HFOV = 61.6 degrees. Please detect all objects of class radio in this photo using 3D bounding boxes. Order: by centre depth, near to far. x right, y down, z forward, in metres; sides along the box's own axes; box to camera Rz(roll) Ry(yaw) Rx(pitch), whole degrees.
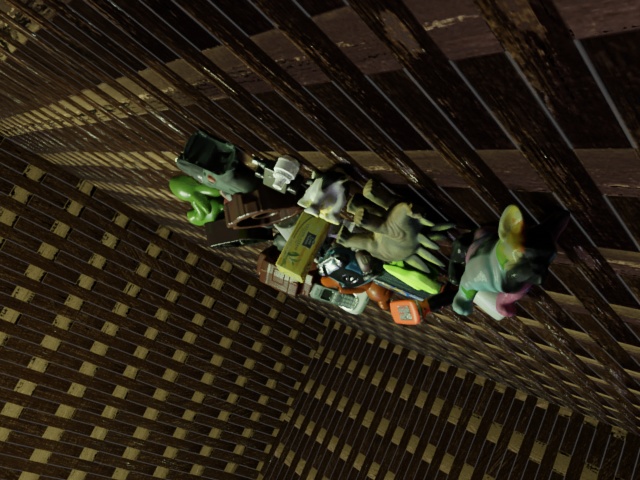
[{"bbox_3d":[-0.228,-0.022,1.534,0.131,0.073,0.229,-12,175,12],"label":"radio"}]

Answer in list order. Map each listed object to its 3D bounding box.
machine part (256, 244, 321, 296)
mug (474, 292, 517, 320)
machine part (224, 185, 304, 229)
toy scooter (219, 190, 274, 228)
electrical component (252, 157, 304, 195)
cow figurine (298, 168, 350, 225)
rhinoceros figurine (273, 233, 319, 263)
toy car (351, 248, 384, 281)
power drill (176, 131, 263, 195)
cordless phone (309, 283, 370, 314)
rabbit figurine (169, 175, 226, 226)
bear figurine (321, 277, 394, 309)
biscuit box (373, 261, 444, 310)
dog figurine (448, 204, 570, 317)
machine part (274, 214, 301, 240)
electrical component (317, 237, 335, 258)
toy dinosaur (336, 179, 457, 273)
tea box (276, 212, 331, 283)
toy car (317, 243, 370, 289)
[{"bbox_3d":[-0.083,0.091,1.697,0.201,0.087,0.201,21,-154,19],"label":"machine part"},{"bbox_3d":[0.347,0.103,1.104,0.107,0.081,0.109,33,175,8],"label":"mug"},{"bbox_3d":[-0.122,-0.071,1.173,0.179,0.056,0.179,-13,172,-2],"label":"machine part"},{"bbox_3d":[-0.193,-0.096,1.385,0.183,0.075,0.135,32,174,-36],"label":"toy scooter"},{"bbox_3d":[-0.085,-0.132,1.079,0.102,0.045,0.078,23,151,9],"label":"electrical component"},{"bbox_3d":[0.009,-0.091,0.977,0.068,0.098,0.167,22,-172,-15],"label":"cow figurine"},{"bbox_3d":[-0.051,0.019,1.614,0.191,0.073,0.112,20,160,29],"label":"rhinoceros figurine"},{"bbox_3d":[0.119,0.050,1.285,0.089,0.053,0.202,65,-171,10],"label":"toy car"},{"bbox_3d":[-0.238,-0.161,1.185,0.232,0.086,0.207,23,165,5],"label":"power drill"},{"bbox_3d":[0.067,0.135,1.626,0.184,0.146,0.089,17,-165,-23],"label":"cordless phone"},{"bbox_3d":[-0.335,-0.112,1.476,0.159,0.121,0.170,18,167,44],"label":"rabbit figurine"},{"bbox_3d":[0.122,0.115,1.550,0.196,0.120,0.132,24,173,-18],"label":"bear figurine"},{"bbox_3d":[0.241,0.119,1.435,0.203,0.063,0.059,22,169,21],"label":"biscuit box"},{"bbox_3d":[0.277,0.011,0.800,0.108,0.191,0.219,9,139,-3],"label":"dog figurine"},{"bbox_3d":[-0.068,-0.036,1.372,0.079,0.079,0.243,22,167,16],"label":"machine part"},{"bbox_3d":[-0.003,-0.004,1.391,0.048,0.075,0.119,23,165,15],"label":"electrical component"},{"bbox_3d":[0.136,-0.006,1.014,0.199,0.105,0.471,24,172,-3],"label":"toy dinosaur"},{"bbox_3d":[-0.034,0.007,1.257,0.068,0.169,0.098,24,170,8],"label":"tea box"},{"bbox_3d":[0.067,0.057,1.414,0.161,0.103,0.109,26,136,-33],"label":"toy car"}]
